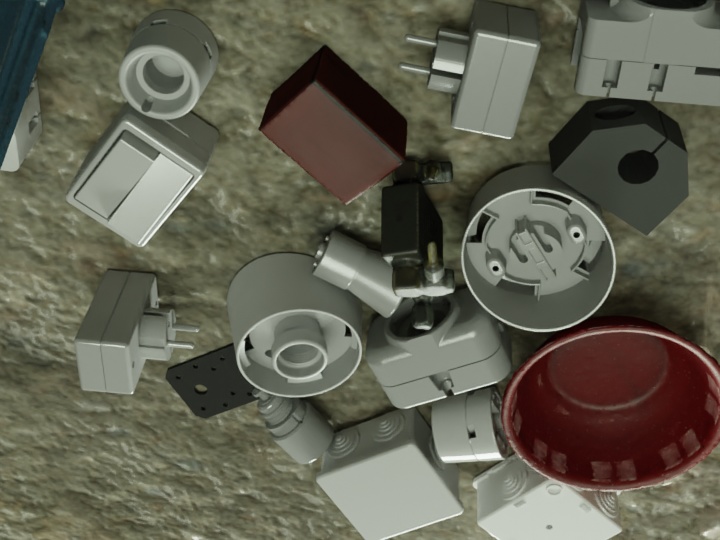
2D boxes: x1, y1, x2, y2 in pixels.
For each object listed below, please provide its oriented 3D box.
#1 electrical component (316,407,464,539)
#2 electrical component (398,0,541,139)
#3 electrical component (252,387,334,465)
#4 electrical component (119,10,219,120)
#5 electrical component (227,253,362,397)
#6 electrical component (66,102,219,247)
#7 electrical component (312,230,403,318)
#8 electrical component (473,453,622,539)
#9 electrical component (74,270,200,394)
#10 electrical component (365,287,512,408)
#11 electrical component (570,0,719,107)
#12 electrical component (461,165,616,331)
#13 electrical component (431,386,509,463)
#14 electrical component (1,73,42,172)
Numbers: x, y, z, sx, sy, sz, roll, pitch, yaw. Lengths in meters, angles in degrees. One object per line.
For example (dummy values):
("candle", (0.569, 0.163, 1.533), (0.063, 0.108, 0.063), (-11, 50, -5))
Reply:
("electrical component", (0.025, 0.163, 0.861), (0.100, 0.048, 0.099), (-23, 122, 19))
("electrical component", (0.062, -0.124, 0.647), (0.077, 0.047, 0.065), (11, 127, -2))
("electrical component", (-0.055, 0.117, 0.842), (0.040, 0.040, 0.078), (-29, 118, 24))
("electrical component", (-0.119, -0.126, 0.665), (0.055, 0.047, 0.055), (3, 127, 4))
("electrical component", (-0.047, 0.043, 0.783), (0.099, 0.064, 0.099), (-4, 132, -5))
("electrical component", (-0.147, -0.062, 0.707), (0.062, 0.061, 0.096), (34, 122, -19))
("electrical component", (0.000, 0.000, 0.751), (0.065, 0.044, 0.044), (26, 125, -7))
("electrical component", (0.152, 0.190, 0.869), (0.100, 0.048, 0.100), (39, 121, -21))
("electrical component", (-0.155, 0.045, 0.773), (0.076, 0.083, 0.047), (5, 127, 2))
("electrical component", (0.055, 0.053, 0.775), (0.095, 0.053, 0.059), (-18, 122, 18))
("electrical component", (0.173, -0.135, 0.626), (0.089, 0.050, 0.055), (5, 127, 3))
("electrical component", (0.116, -0.017, 0.710), (0.099, 0.064, 0.099), (3, 127, 4))
("electrical component", (0.084, 0.120, 0.822), (0.047, 0.055, 0.055), (-11, 125, 18))
("electrical component", (-0.238, -0.112, 0.682), (0.050, 0.055, 0.089), (7, 127, 1))
